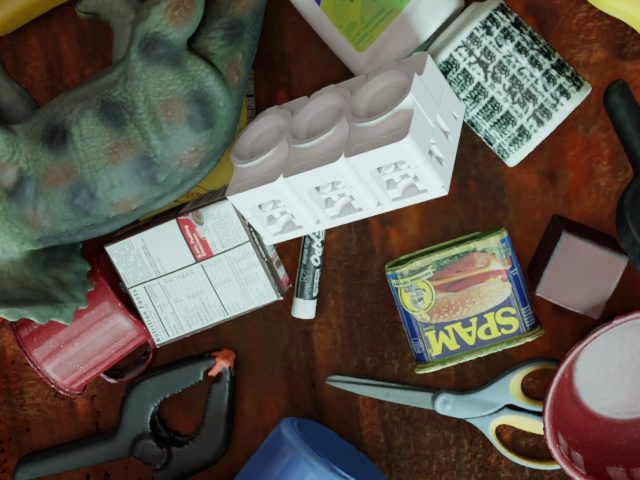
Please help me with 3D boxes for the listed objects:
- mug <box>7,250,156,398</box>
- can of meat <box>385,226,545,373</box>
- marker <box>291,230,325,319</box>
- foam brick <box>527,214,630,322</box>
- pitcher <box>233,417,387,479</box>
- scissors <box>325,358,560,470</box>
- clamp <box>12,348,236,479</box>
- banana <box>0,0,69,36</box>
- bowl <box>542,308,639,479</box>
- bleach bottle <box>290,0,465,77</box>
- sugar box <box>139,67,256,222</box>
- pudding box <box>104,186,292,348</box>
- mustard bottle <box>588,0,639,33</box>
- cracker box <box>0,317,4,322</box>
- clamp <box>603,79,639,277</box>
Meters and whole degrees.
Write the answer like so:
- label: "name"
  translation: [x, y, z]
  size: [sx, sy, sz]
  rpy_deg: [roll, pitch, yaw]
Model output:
- label: "mug"
  translation: [-0.175, 0.069, 0.837]
  size: [0.081, 0.093, 0.117]
  rpy_deg: [-35, 123, 6]
- label: "can of meat"
  translation: [0.107, 0.043, 0.805]
  size: [0.102, 0.057, 0.084]
  rpy_deg: [-18, 94, 10]
- label: "marker"
  translation: [-0.005, 0.001, 0.832]
  size: [0.020, 0.020, 0.121]
  rpy_deg: [9, 100, 6]
- label: "foam brick"
  translation: [0.186, 0.018, 0.779]
  size: [0.053, 0.078, 0.051]
  rpy_deg: [23, 103, 4]
- label: "pitcher"
  translation: [-0.061, 0.254, 0.821]
  size: [0.149, 0.145, 0.243]
  rpy_deg: [30, 97, -43]
- label: "scissors"
  translation: [0.114, 0.113, 0.834]
  size: [0.202, 0.016, 0.096]
  rpy_deg: [25, 99, 3]
- label: "clamp"
  translation: [-0.129, 0.177, 0.867]
  size: [0.164, 0.036, 0.210]
  rpy_deg: [44, 104, -4]
- label: "banana"
  translation: [-0.178, -0.196, 0.805]
  size: [0.198, 0.069, 0.037]
  rpy_deg: [-9, 142, 14]
- label: "bowl"
  translation: [0.236, 0.109, 0.785]
  size: [0.162, 0.055, 0.162]
  rpy_deg: [-1, 113, -3]
- label: "bleach bottle"
  translation: [-0.014, -0.228, 0.777]
  size: [0.103, 0.068, 0.251]
  rpy_deg: [-44, 88, 12]
- label: "sugar box"
  translation: [-0.096, -0.084, 0.817]
  size: [0.093, 0.048, 0.176]
  rpy_deg: [-3, 101, 9]
- label: "pudding box"
  translation: [-0.091, 0.019, 0.794]
  size: [0.114, 0.039, 0.090]
  rpy_deg: [-21, 104, 17]
- label: "mustard bottle"
  translation: [0.273, -0.158, 0.749]
  size: [0.191, 0.058, 0.096]
  rpy_deg: [44, 95, 0]
- label: "cracker box"
  translation: [-0.311, -0.037, 0.840]
  size: [0.213, 0.072, 0.164]
  rpy_deg: [42, 102, -1]
- label: "clamp"
  translation: [0.260, -0.036, 0.747]
  size: [0.120, 0.039, 0.171]
  rpy_deg: [3, 65, 7]
